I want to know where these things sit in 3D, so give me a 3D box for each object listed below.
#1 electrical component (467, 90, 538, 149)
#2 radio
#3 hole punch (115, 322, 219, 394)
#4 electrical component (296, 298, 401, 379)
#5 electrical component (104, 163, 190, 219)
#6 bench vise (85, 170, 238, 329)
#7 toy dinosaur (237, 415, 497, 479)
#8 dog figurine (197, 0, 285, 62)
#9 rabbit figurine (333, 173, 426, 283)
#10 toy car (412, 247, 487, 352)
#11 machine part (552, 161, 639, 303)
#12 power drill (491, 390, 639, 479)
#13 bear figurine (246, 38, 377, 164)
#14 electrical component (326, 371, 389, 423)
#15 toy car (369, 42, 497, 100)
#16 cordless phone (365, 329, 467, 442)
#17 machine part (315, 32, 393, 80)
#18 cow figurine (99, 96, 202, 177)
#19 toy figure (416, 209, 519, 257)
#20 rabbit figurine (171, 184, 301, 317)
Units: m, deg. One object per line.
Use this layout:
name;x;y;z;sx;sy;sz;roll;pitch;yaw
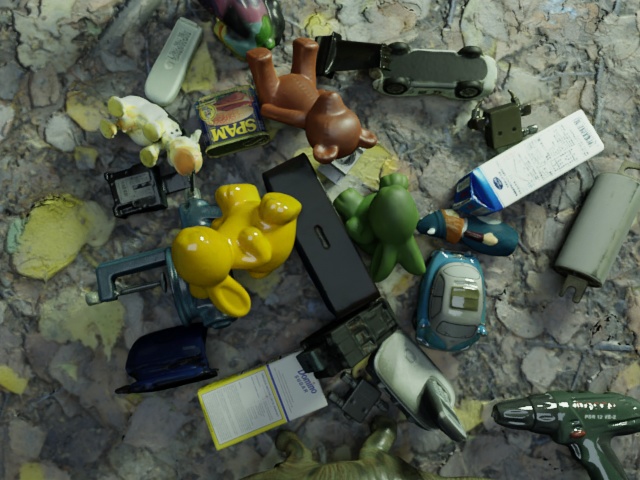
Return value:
electrical component;0.292;-0.192;0.862;0.102;0.045;0.078;-23;116;-2
radio;-0.002;-0.002;0.789;0.073;0.131;0.229;-27;87;-5
hole punch;-0.215;0.169;0.780;0.142;0.115;0.092;-10;79;-4
electrical component;0.034;0.144;0.769;0.134;0.115;0.058;-30;85;-31
electrical component;-0.260;-0.080;0.825;0.119;0.048;0.074;-12;87;-2
bench vise;-0.222;0.034;0.785;0.241;0.129;0.223;-14;85;-8
toy dinosaur;0.074;0.342;0.730;0.472;0.199;0.105;-8;107;2
dog figurine;-0.131;-0.376;0.766;0.108;0.219;0.191;-30;87;-1
rabbit figurine;0.090;-0.020;0.775;0.121;0.170;0.159;-10;86;-3
toy car;0.206;0.092;0.808;0.109;0.103;0.161;10;88;-3
machine part;0.435;-0.016;0.838;0.079;0.079;0.243;27;86;-1
power drill;0.387;0.328;0.799;0.232;0.086;0.207;-8;63;-8
bear figurine;-0.011;-0.197;0.770;0.120;0.196;0.131;-22;130;-24
electrical component;0.060;0.246;0.824;0.094;0.021;0.063;38;80;-10
toy car;0.178;-0.265;0.853;0.202;0.056;0.073;3;80;1
cordless phone;0.136;0.210;0.755;0.089;0.184;0.146;-41;89;0
machine part;0.046;-0.286;0.838;0.139;0.039;0.084;14;80;26
cow figurine;-0.235;-0.155;0.810;0.167;0.098;0.068;34;119;6
toy figure;0.226;-0.014;0.833;0.154;0.064;0.058;15;71;-3
rabbit figurine;-0.123;0.012;0.684;0.122;0.173;0.162;26;114;22
